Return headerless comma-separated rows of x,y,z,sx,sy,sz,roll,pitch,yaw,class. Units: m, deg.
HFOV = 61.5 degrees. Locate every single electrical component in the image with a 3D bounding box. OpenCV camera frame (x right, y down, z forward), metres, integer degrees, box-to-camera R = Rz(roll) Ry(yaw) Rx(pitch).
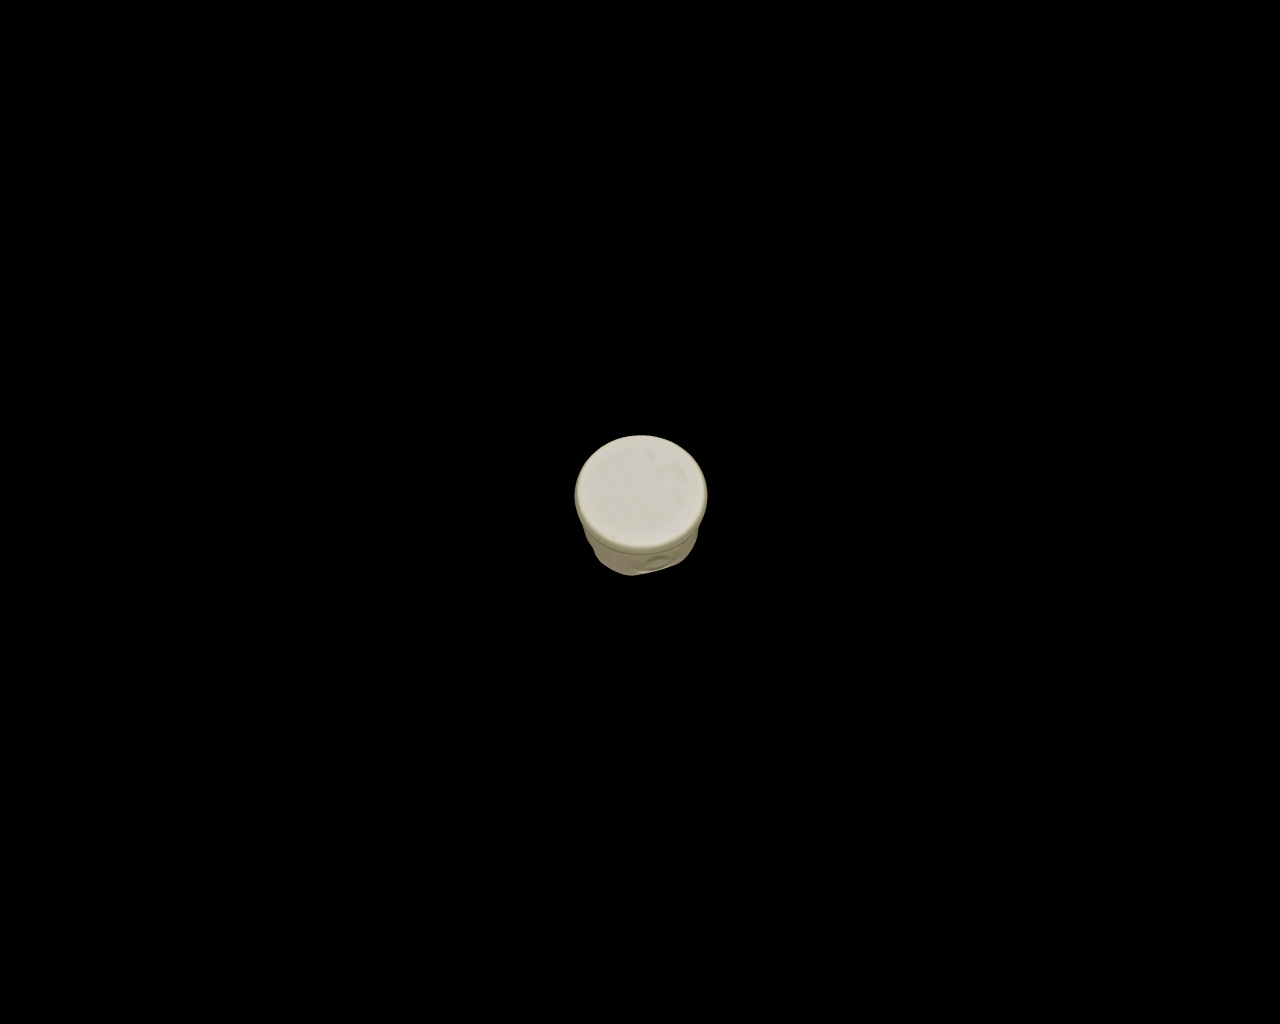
0.001,-0.003,0.650,0.080,0.080,0.051,0,-27,0,electrical component
